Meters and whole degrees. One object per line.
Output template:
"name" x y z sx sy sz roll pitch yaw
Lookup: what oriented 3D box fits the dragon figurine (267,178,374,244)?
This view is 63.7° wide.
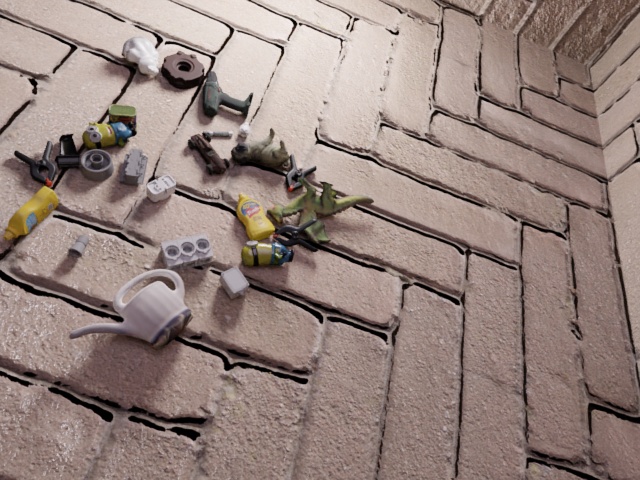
"dragon figurine" 0.006 -0.098 1.953 0.410 0.120 0.246 12 72 -10

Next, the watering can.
"watering can" -0.526 0.231 1.515 0.225 0.102 0.354 41 53 8

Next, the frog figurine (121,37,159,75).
"frog figurine" -0.719 -0.745 2.087 0.138 0.120 0.162 -6 47 -45
